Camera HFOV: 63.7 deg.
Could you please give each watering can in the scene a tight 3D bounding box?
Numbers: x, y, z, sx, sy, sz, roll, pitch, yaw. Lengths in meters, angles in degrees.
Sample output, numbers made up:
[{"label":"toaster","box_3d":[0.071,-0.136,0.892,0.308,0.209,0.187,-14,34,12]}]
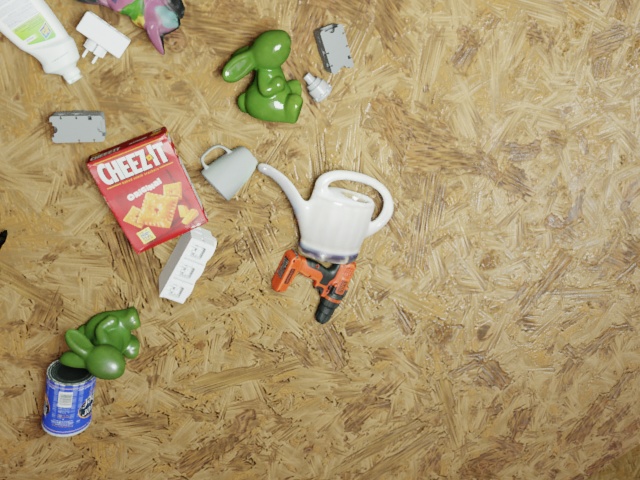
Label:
[{"label":"watering can","box_3d":[0.004,-0.059,1.173,0.347,0.106,0.221,8,110,-23]}]

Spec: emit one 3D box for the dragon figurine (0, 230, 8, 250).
[{"label":"dragon figurine","box_3d":[-0.754,0.024,0.973,0.242,0.123,0.406,21,103,-7]}]
